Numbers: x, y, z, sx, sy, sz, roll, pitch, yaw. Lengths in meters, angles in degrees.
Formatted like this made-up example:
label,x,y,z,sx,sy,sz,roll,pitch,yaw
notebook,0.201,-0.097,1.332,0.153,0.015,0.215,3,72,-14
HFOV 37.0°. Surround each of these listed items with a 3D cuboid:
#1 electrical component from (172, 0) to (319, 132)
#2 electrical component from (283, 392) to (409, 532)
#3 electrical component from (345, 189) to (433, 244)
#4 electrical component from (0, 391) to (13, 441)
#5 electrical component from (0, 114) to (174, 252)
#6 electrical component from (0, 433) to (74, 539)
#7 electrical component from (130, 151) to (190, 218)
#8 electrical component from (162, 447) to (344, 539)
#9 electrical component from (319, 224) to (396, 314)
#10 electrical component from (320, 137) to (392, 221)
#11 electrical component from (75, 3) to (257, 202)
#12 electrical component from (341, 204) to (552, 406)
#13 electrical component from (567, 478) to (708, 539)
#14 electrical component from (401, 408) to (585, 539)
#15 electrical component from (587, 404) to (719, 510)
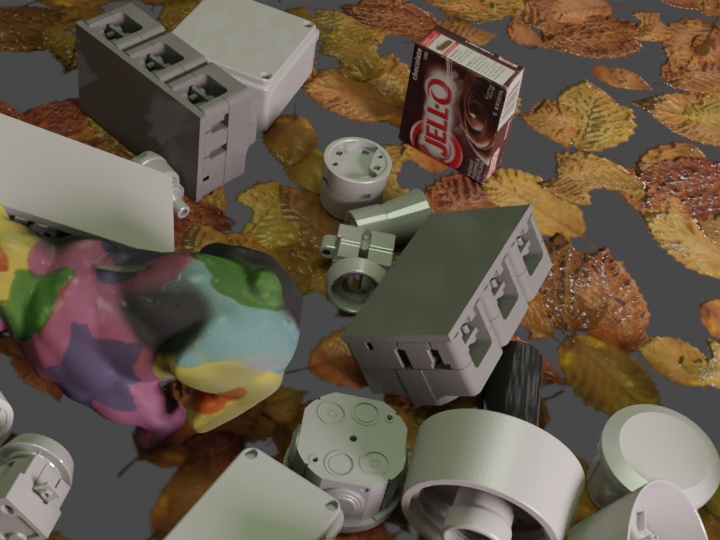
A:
label,x,y,z,sx,sy,sz,roll,pitch,yaw
electrical component,-0.107,-0.188,0.957,0.109,0.056,0.108,22,47,9
electrical component,-0.008,0.122,0.689,0.080,0.051,0.080,6,45,-7
electrical component,0.021,-0.036,0.852,0.065,0.044,0.044,-14,52,-17
electrical component,-0.253,0.084,0.673,0.055,0.055,0.047,-22,51,-28
electrical component,-0.212,-0.041,0.753,0.150,0.061,0.089,19,40,-29
electrical component,-0.201,0.131,0.640,0.066,0.048,0.055,-22,28,27
electrical component,-0.156,-0.064,0.846,0.035,0.035,0.061,-29,61,-32
electrical component,-0.070,0.169,0.628,0.078,0.057,0.113,29,48,16
electrical component,0.000,0.000,0.811,0.066,0.048,0.055,12,39,-1
electrical component,-0.005,-0.073,0.876,0.055,0.047,0.055,6,46,-6
electrical component,-0.159,-0.140,0.878,0.150,0.089,0.062,38,51,23
electrical component,0.067,0.023,0.773,0.089,0.061,0.150,-3,35,37
electrical component,0.170,0.182,0.640,0.099,0.064,0.099,31,41,-32
electrical component,0.077,0.141,0.654,0.108,0.108,0.060,20,52,7
electrical component,0.195,0.134,0.720,0.080,0.051,0.080,6,46,-6
